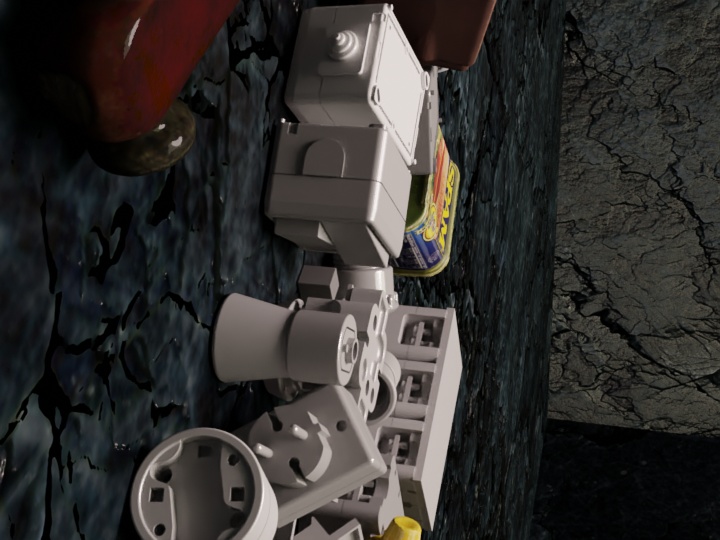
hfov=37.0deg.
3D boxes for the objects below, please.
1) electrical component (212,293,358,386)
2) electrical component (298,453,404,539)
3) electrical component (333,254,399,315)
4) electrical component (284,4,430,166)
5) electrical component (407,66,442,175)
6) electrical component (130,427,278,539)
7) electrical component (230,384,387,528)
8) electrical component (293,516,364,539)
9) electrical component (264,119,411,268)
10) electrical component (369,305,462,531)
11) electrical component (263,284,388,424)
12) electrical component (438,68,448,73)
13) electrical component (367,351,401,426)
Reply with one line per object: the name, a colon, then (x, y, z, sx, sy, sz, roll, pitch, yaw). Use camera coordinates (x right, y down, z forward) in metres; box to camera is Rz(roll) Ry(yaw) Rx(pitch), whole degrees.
electrical component: (-0.034, 0.036, 0.522, 0.044, 0.065, 0.044, 5, 90, -76)
electrical component: (-0.006, 0.161, 0.703, 0.089, 0.056, 0.050, 81, 20, -46)
electrical component: (0.000, 0.000, 0.696, 0.048, 0.048, 0.062, -23, 111, -75)
electrical component: (-0.006, -0.106, 0.610, 0.096, 0.061, 0.061, 48, 48, -61)
electrical component: (0.022, -0.112, 0.723, 0.096, 0.061, 0.061, -79, 167, -55)
electrical component: (-0.063, 0.099, 0.453, 0.047, 0.055, 0.055, 74, 24, -64)
electrical component: (-0.031, 0.087, 0.523, 0.047, 0.066, 0.076, 63, 3, 21)
electrical component: (-0.024, 0.180, 0.591, 0.081, 0.064, 0.042, -31, 140, -20)
electrical component: (-0.010, -0.038, 0.602, 0.096, 0.062, 0.061, 48, 49, -72)
electrical component: (0.035, 0.112, 0.839, 0.089, 0.062, 0.150, 77, 23, -52)
electrical component: (-0.020, 0.046, 0.601, 0.058, 0.057, 0.078, 73, 26, -58)
electrical component: (0.054, -0.189, 0.848, 0.048, 0.048, 0.062, 38, 51, -74)
electrical component: (0.008, 0.080, 0.765, 0.065, 0.044, 0.044, -48, 141, -76)
